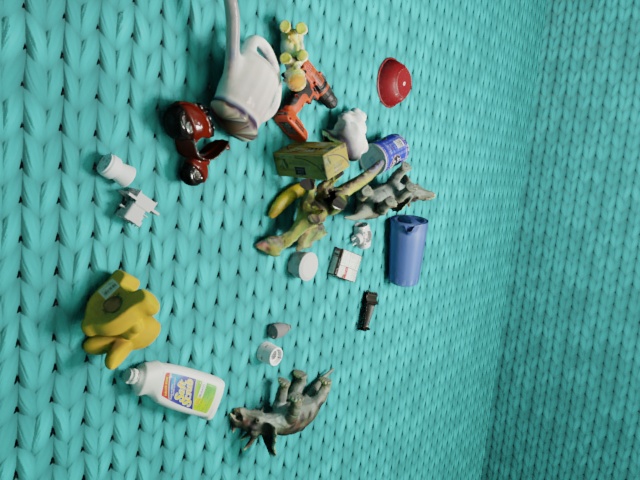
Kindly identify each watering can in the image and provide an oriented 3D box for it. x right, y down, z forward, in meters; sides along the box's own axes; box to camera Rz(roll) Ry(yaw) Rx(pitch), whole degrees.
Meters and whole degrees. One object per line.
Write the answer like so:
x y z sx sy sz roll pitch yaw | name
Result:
-0.170 -0.354 1.113 0.342 0.104 0.227 53 55 -64 | watering can

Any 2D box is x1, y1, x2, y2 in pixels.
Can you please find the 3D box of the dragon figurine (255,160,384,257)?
0.004 -0.070 1.396 0.415 0.123 0.237 -28 159 -33 | dragon figurine

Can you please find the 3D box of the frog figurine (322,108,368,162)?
0.096 -0.307 1.477 0.161 0.123 0.136 -44 112 -21 | frog figurine
